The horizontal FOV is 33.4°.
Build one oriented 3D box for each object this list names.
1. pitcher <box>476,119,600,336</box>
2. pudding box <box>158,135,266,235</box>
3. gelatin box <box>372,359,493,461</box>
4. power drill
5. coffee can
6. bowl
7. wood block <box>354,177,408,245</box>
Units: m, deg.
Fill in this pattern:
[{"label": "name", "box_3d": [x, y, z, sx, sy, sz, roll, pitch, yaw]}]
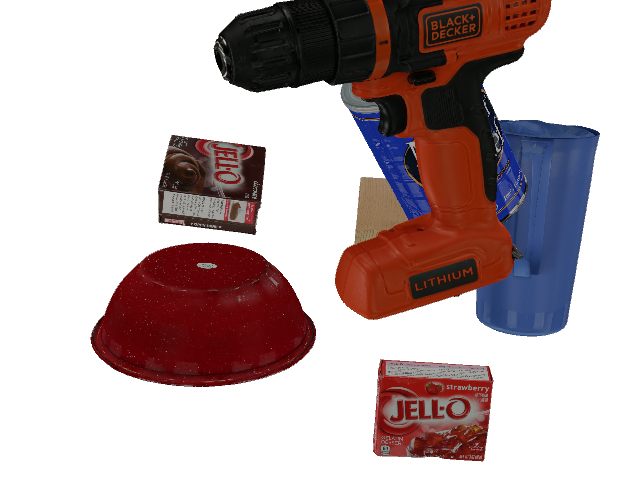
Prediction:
[{"label": "pitcher", "box_3d": [0.241, -0.015, 1.232, 0.149, 0.243, 0.145, -6, 17, -31]}, {"label": "pudding box", "box_3d": [-0.097, -0.052, 0.962, 0.090, 0.039, 0.113, 6, 32, -4]}, {"label": "gelatin box", "box_3d": [0.088, 0.134, 0.841, 0.089, 0.073, 0.030, 3, 22, 2]}, {"label": "power drill", "box_3d": [0.040, -0.052, 0.580, 0.184, 0.188, 0.057, -15, 32, -16]}, {"label": "coffee can", "box_3d": [0.092, -0.081, 0.847, 0.103, 0.140, 0.103, -23, 31, 14]}, {"label": "bowl", "box_3d": [-0.082, 0.043, 0.761, 0.162, 0.055, 0.162, 2, 21, -1]}, {"label": "wood block", "box_3d": [0.099, -0.016, 1.619, 0.091, 0.090, 0.206, 4, 25, 2]}]
